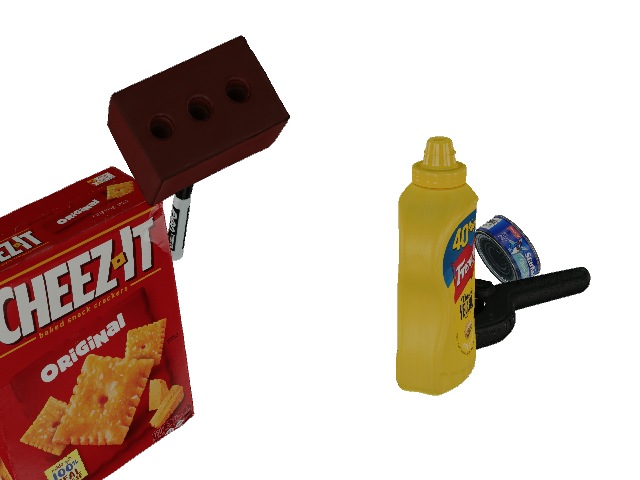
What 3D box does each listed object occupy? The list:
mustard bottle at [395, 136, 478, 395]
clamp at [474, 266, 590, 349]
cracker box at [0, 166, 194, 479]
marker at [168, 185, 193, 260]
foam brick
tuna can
[{"bbox_3d":[0.090,0.015,0.822,0.058,0.192,0.096,8,21,25],"label":"mustard bottle"},{"bbox_3d":[0.143,0.052,1.027,0.165,0.036,0.209,19,33,32],"label":"clamp"},{"bbox_3d":[-0.181,0.078,0.779,0.072,0.214,0.163,25,42,37],"label":"cracker box"},{"bbox_3d":[-0.144,-0.025,1.091,0.020,0.020,0.121,0,-41,-15],"label":"marker"},{"bbox_3d":[-0.066,-0.062,0.558,0.078,0.053,0.051,-29,-3,-17],"label":"foam brick"},{"bbox_3d":[0.221,0.014,1.272,0.033,0.086,0.086,-34,8,-13],"label":"tuna can"}]
